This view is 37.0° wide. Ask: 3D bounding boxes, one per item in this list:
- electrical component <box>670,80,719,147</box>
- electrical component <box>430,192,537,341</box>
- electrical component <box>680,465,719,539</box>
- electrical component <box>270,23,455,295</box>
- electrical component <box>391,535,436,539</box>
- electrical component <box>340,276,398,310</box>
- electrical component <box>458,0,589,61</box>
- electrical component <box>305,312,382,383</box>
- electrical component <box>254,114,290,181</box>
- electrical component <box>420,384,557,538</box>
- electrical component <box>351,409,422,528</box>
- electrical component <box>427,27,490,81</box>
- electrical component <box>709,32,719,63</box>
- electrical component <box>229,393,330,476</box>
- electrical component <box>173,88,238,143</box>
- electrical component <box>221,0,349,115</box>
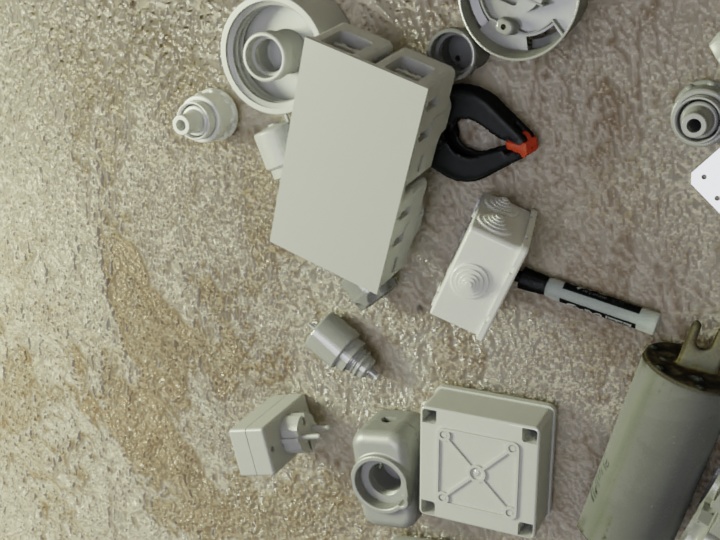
[{"bbox_3d":[0.244,-0.109,0.770,0.048,0.062,0.048,9,111,24],"label":"electrical component"},{"bbox_3d":[0.098,-0.006,0.858,0.048,0.099,0.099,25,117,3],"label":"electrical component"},{"bbox_3d":[0.289,0.164,0.775,0.060,0.105,0.186,30,146,17],"label":"electrical component"},{"bbox_3d":[0.001,-0.089,0.860,0.105,0.060,0.186,26,126,18],"label":"electrical component"},{"bbox_3d":[0.071,0.288,0.996,0.096,0.061,0.061,2,108,17],"label":"electrical component"},{"bbox_3d":[0.000,0.000,0.939,0.043,0.043,0.062,-38,87,31],"label":"electrical component"},{"bbox_3d":[0.122,-0.207,0.796,0.099,0.064,0.099,8,111,23],"label":"electrical component"},{"bbox_3d":[-0.013,0.072,0.972,0.078,0.040,0.040,39,120,9],"label":"electrical component"},{"bbox_3d":[-0.063,-0.095,0.940,0.040,0.040,0.078,-16,100,30],"label":"electrical component"},{"bbox_3d":[0.110,0.164,0.933,0.109,0.056,0.108,8,110,24],"label":"electrical component"},{"bbox_3d":[0.029,0.182,0.978,0.054,0.059,0.095,-1,107,26],"label":"electrical component"},{"bbox_3d":[0.079,-0.171,0.840,0.040,0.046,0.040,9,111,24],"label":"electrical component"},{"bbox_3d":[0.279,-0.162,0.746,0.062,0.043,0.043,-41,87,30],"label":"electrical component"},{"bbox_3d":[-0.065,0.152,1.000,0.076,0.083,0.047,-7,104,28],"label":"electrical component"},{"bbox_3d":[-0.141,-0.133,0.952,0.048,0.062,0.048,9,111,24],"label":"electrical component"},{"bbox_3d":[-0.065,-0.181,0.899,0.108,0.060,0.108,9,111,24],"label":"electrical component"}]
